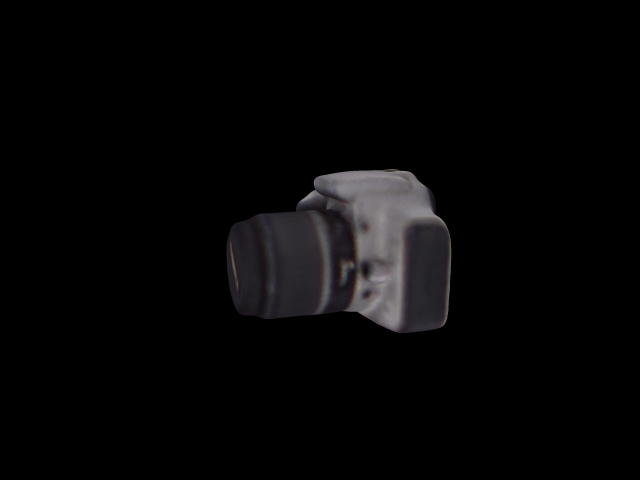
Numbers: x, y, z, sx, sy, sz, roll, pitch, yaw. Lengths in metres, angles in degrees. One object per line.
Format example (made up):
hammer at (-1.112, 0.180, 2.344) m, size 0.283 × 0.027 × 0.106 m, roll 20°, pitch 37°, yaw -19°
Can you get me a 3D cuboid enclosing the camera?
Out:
camera at (0.004, 0.001, 0.400) m, size 0.137 × 0.101 × 0.143 m, roll -4°, pitch 11°, yaw -20°
